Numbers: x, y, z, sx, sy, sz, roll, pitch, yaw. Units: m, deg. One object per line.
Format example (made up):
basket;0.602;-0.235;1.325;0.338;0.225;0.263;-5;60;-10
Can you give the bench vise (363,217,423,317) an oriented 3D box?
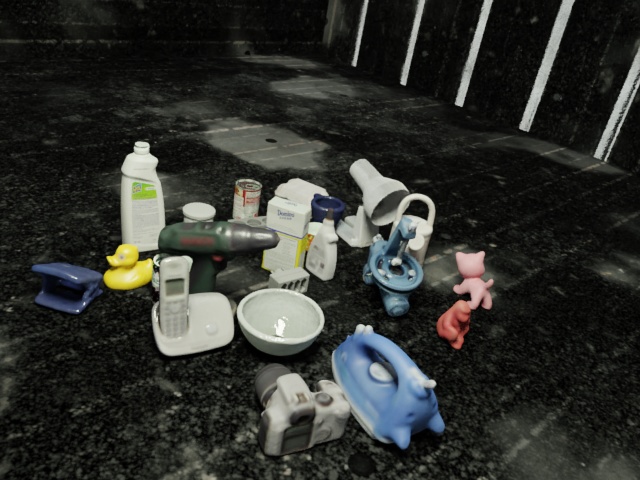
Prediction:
bench vise;0.152;0.031;1.271;0.122;0.220;0.206;-8;33;-31

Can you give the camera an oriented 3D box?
camera;-0.040;0.254;0.921;0.143;0.101;0.136;-5;32;-27

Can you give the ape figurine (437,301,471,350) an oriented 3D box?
ape figurine;0.288;0.169;1.201;0.078;0.092;0.076;-8;34;-31

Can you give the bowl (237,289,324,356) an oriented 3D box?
bowl;-0.078;0.168;1.093;0.167;0.075;0.167;9;28;-4

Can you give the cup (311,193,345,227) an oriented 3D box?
cup;0.008;-0.066;1.529;0.092;0.095;0.117;-7;33;-30

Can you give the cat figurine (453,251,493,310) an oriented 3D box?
cat figurine;0.367;0.085;1.356;0.067;0.118;0.127;-1;31;-21

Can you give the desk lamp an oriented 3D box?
desk lamp;0.124;-0.088;1.486;0.118;0.213;0.202;-10;35;-34

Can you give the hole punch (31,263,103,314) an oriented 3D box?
hole punch;-0.484;0.075;1.102;0.108;0.091;0.101;14;28;6

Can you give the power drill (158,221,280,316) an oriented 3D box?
power drill;-0.201;0.054;1.117;0.229;0.208;0.075;11;28;0

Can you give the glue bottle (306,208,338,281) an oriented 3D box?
glue bottle;0.012;0.005;1.319;0.037;0.173;0.077;-16;38;-40

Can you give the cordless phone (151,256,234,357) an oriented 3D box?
cordless phone;-0.226;0.111;1.027;0.148;0.185;0.093;-8;33;-30

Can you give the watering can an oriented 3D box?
watering can;0.230;-0.020;1.418;0.101;0.194;0.172;-1;30;-21

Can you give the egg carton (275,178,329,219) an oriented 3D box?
egg carton;-0.049;-0.120;1.635;0.150;0.069;0.107;23;30;21

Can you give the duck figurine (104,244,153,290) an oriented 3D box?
duck figurine;-0.394;0.049;1.187;0.105;0.086;0.077;-11;35;-34

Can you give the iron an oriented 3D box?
iron;0.104;0.225;0.983;0.119;0.141;0.257;-10;35;-33
